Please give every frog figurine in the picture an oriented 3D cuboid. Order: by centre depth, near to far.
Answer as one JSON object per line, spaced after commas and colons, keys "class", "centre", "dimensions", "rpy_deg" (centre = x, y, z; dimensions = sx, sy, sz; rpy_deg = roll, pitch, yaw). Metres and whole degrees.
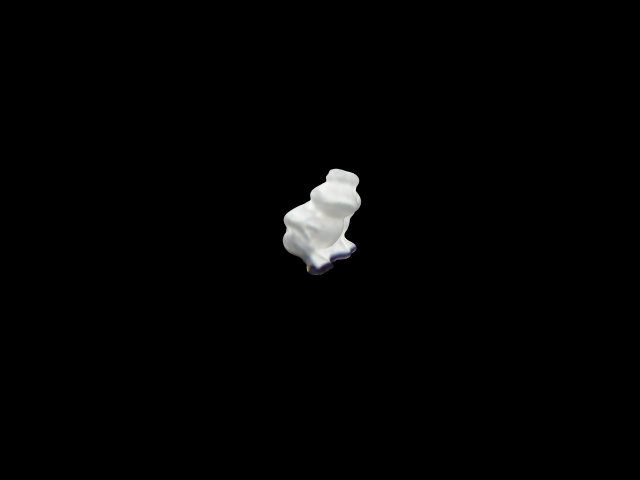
{"class": "frog figurine", "centre": [0.003, -0.043, 0.850], "dimensions": [0.138, 0.156, 0.124], "rpy_deg": [-14, 27, -29]}
